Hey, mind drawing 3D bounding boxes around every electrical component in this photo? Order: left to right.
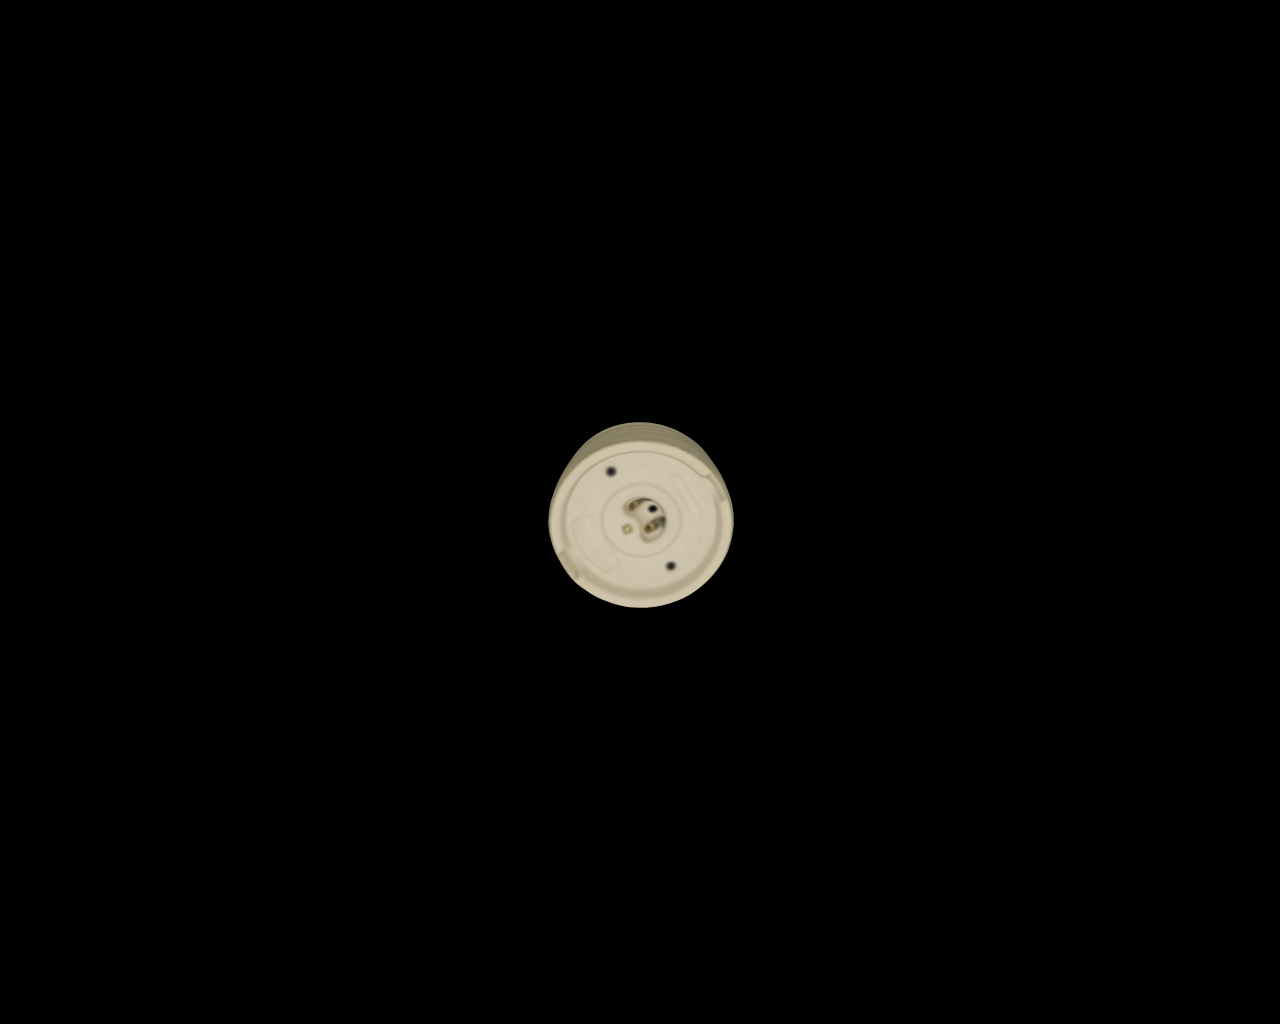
[{"bbox_3d":[0.001,-0.003,0.650,0.108,0.108,0.060,0,23,0],"label":"electrical component"}]
